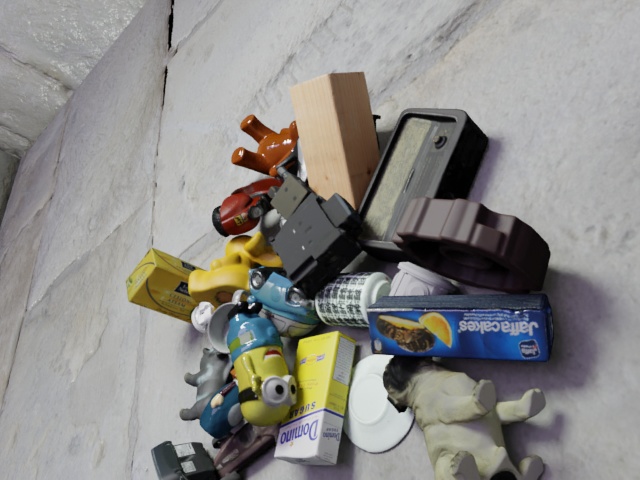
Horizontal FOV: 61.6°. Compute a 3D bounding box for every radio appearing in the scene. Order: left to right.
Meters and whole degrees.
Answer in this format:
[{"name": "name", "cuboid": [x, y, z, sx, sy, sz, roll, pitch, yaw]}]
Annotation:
[{"name": "radio", "cuboid": [0.144, -0.077, 0.786, 0.131, 0.073, 0.229, 14, 79, 50]}]

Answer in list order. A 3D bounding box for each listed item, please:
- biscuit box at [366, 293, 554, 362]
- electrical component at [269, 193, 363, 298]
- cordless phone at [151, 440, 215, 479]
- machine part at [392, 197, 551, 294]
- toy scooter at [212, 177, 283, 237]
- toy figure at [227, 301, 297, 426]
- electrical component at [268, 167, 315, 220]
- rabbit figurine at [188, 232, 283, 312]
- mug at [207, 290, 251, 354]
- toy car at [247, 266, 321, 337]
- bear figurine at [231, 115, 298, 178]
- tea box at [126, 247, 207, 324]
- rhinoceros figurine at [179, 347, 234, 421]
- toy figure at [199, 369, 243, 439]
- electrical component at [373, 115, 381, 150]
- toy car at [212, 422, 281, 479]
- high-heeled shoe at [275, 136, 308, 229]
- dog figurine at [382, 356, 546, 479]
[{"name": "biscuit box", "cuboid": [0.159, 0.099, 0.620, 0.203, 0.063, 0.059, -4, 98, 28]}, {"name": "electrical component", "cuboid": [-0.002, -0.002, 0.789, 0.134, 0.058, 0.115, -46, 44, 12]}, {"name": "cordless phone", "cuboid": [-0.233, 0.439, 0.878, 0.147, 0.089, 0.184, -171, 86, -65]}, {"name": "machine part", "cuboid": [0.176, 0.007, 0.630, 0.180, 0.179, 0.056, 10, 74, 49]}, {"name": "toy scooter", "cuboid": [-0.122, -0.072, 1.047, 0.135, 0.075, 0.184, -14, 22, 23]}, {"name": "toy figure", "cuboid": [-0.090, 0.180, 0.786, 0.180, 0.082, 0.089, 64, 144, 32]}, {"name": "electrical component", "cuboid": [-0.044, -0.062, 0.875, 0.102, 0.045, 0.078, 39, 104, 33]}, {"name": "rabbit figurine", "cuboid": [-0.152, 0.046, 1.006, 0.162, 0.121, 0.173, -34, 27, 25]}, {"name": "mug", "cuboid": [-0.128, 0.144, 0.910, 0.081, 0.107, 0.109, -9, 68, 20]}, {"name": "toy car", "cuboid": [-0.048, 0.105, 0.870, 0.162, 0.109, 0.102, 22, 101, 43]}, {"name": "bear figurine", "cuboid": [-0.062, -0.192, 1.038, 0.196, 0.132, 0.120, -14, 57, 49]}, {"name": "tea box", "cuboid": [-0.285, 0.096, 1.068, 0.098, 0.169, 0.068, -50, 39, 15]}, {"name": "rhinoceros figurine", "cuboid": [-0.182, 0.233, 0.936, 0.112, 0.073, 0.190, -43, 31, 37]}, {"name": "toy figure", "cuboid": [-0.126, 0.235, 0.845, 0.058, 0.064, 0.154, 34, 79, 11]}, {"name": "electrical component", "cuboid": [0.064, -0.158, 0.935, 0.075, 0.048, 0.119, 8, 102, 51]}, {"name": "toy car", "cuboid": [-0.108, 0.312, 0.843, 0.202, 0.053, 0.089, -42, 46, 20]}, {"name": "high-heeled shoe", "cuboid": [0.000, -0.077, 0.925, 0.145, 0.086, 0.249, -26, 71, 27]}, {"name": "dog figurine", "cuboid": [0.139, 0.219, 0.612, 0.191, 0.121, 0.172, -9, 57, 60]}]
